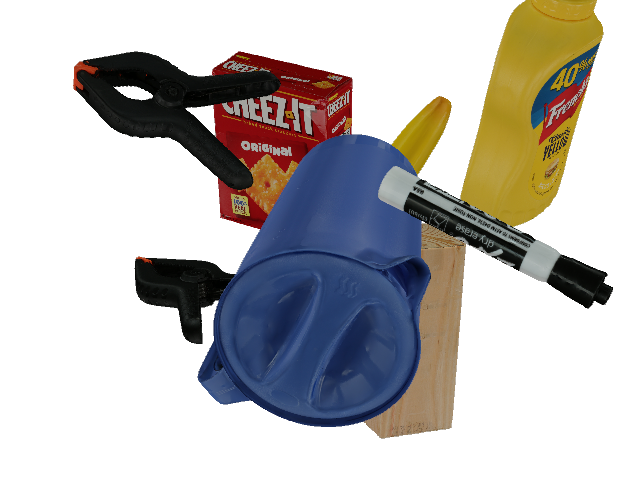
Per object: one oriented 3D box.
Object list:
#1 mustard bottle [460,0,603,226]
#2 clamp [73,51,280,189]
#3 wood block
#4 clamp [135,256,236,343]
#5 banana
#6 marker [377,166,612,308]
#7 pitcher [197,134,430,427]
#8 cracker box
[{"bbox_3d":[0.149,-0.104,0.727,0.058,0.192,0.096,34,47,28],"label":"mustard bottle"},{"bbox_3d":[-0.116,-0.119,0.888,0.171,0.120,0.039,25,-39,-3],"label":"clamp"},{"bbox_3d":[0.090,0.094,1.140,0.090,0.206,0.091,-4,17,-22],"label":"wood block"},{"bbox_3d":[-0.127,0.052,1.071,0.210,0.036,0.164,12,21,38],"label":"clamp"},{"bbox_3d":[0.057,-0.044,0.959,0.037,0.197,0.070,37,-18,-5],"label":"banana"},{"bbox_3d":[0.083,-0.001,0.513,0.121,0.020,0.020,29,9,18],"label":"marker"},{"bbox_3d":[0.004,0.019,0.778,0.149,0.145,0.242,9,27,5],"label":"pitcher"},{"bbox_3d":[-0.048,-0.110,1.325,0.164,0.214,0.072,17,37,24],"label":"cracker box"}]
